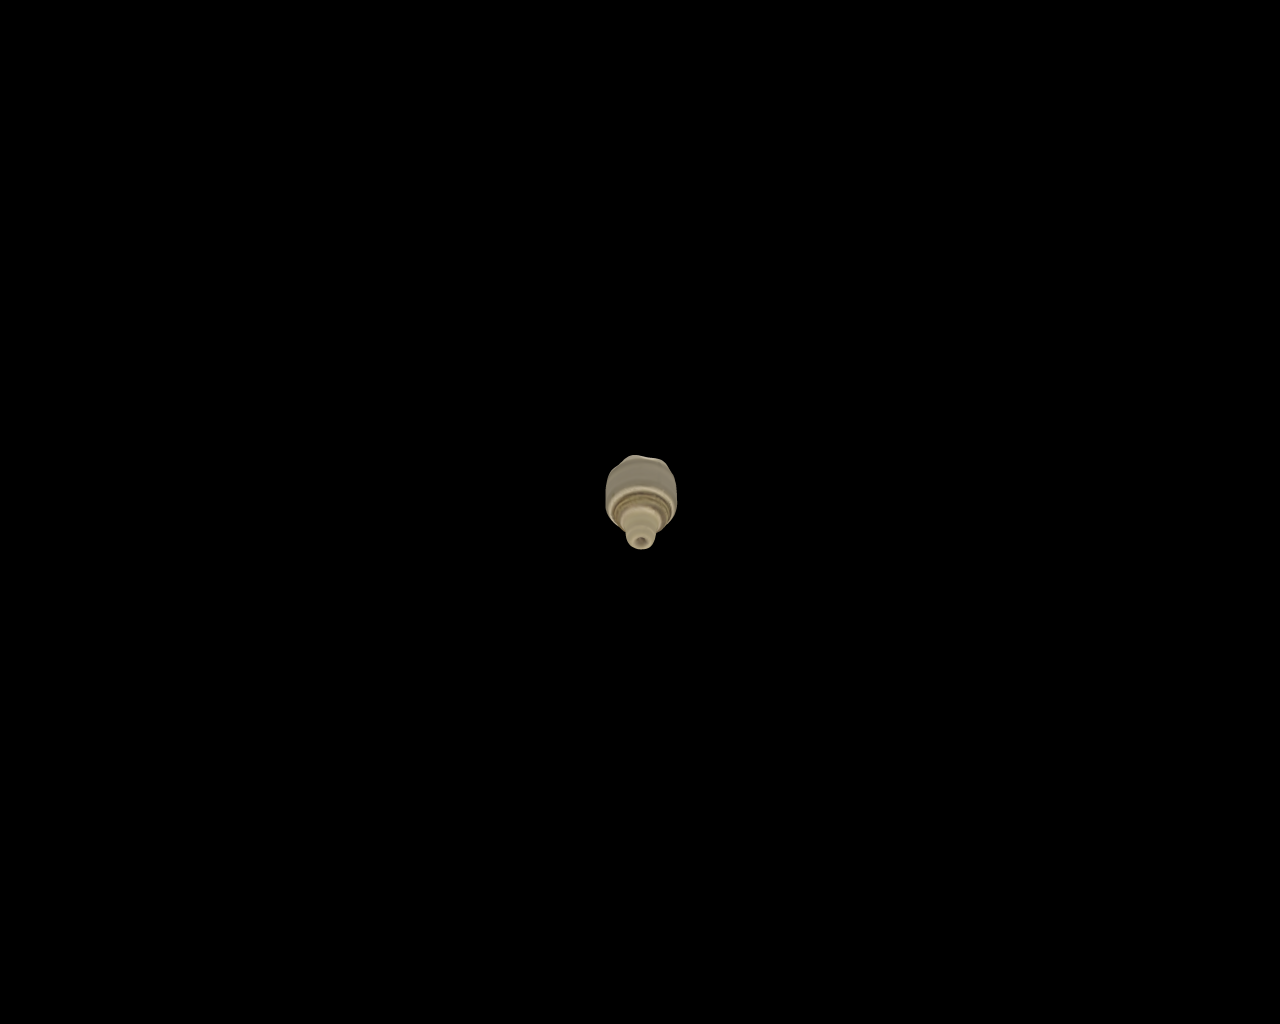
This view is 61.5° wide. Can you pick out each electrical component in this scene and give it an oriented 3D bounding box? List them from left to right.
[{"bbox_3d":[0.001,-0.003,0.650,0.043,0.043,0.062,0,43,0],"label":"electrical component"}]
